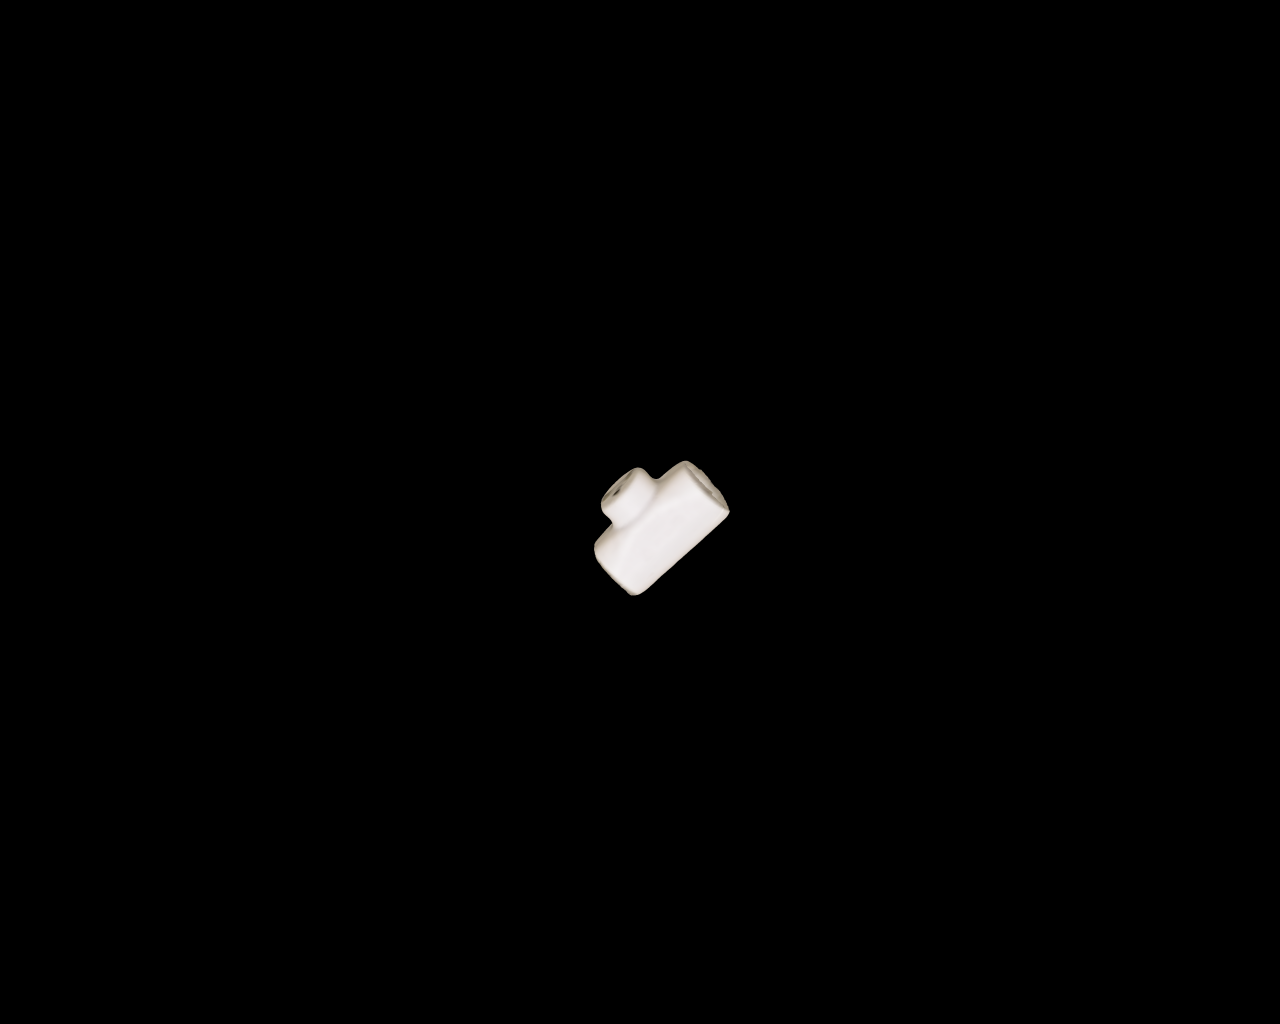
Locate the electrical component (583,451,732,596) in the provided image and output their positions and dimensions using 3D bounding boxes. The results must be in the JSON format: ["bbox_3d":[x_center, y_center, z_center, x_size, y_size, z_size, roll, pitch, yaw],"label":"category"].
[{"bbox_3d":[0.001,-0.003,0.650,0.077,0.079,0.044,-43,12,11],"label":"electrical component"}]
